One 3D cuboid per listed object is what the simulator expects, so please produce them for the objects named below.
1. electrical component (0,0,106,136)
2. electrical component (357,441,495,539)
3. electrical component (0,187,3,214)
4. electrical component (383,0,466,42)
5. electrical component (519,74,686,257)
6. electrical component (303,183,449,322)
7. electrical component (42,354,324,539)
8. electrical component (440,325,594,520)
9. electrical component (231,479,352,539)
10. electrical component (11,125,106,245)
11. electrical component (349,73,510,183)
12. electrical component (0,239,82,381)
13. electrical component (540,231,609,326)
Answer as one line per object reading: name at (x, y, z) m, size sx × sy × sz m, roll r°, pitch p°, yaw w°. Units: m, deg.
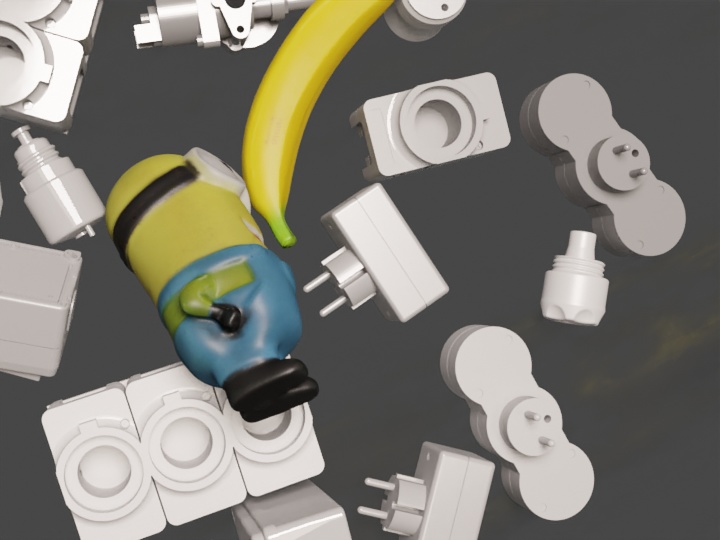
electrical component at (-0.202, -0.168, 0.647) m, size 0.089 × 0.062 × 0.150 m, roll 15°, pitch 86°, yaw -11°
electrical component at (0.037, 0.154, 0.698) m, size 0.076 × 0.047 × 0.083 m, roll 15°, pitch 86°, yaw -11°
electrical component at (-0.240, -0.059, 0.647) m, size 0.043 × 0.043 × 0.062 m, roll -7°, pitch 89°, yaw -12°
electrical component at (0.042, -0.177, 0.701) m, size 0.045 × 0.055 × 0.045 m, roll 0°, pitch 89°, yaw -11°
electrical component at (0.168, -0.069, 0.715) m, size 0.052 × 0.074 × 0.138 m, roll -38°, pitch 96°, yaw -10°
electrical component at (0.000, 0.000, 0.693) m, size 0.076 × 0.047 × 0.083 m, roll -35°, pitch 96°, yaw -10°
electrical component at (-0.108, 0.103, 0.662) m, size 0.150 × 0.062 × 0.089 m, roll -18°, pitch 93°, yaw -11°
electrical component at (0.107, 0.100, 0.700) m, size 0.052 × 0.074 × 0.138 m, roll -30°, pitch 95°, yaw -10°
electrical component at (-0.033, 0.192, 0.652) m, size 0.056 × 0.109 × 0.108 m, roll -15°, pitch 92°, yaw -14°
electrical component at (-0.188, -0.052, 0.659) m, size 0.040 × 0.040 × 0.078 m, roll -31°, pitch 95°, yaw -10°
electrical component at (0.046, -0.092, 0.699) m, size 0.089 × 0.056 × 0.050 m, roll -15°, pitch 92°, yaw -11°
electrical component at (-0.219, 0.021, 0.634) m, size 0.096 × 0.061 × 0.061 m, roll 11°, pitch 119°, yaw -12°
electrical component at (0.146, 0.005, 0.725) m, size 0.043 × 0.043 × 0.062 m, roll 10°, pitch 86°, yaw -11°
